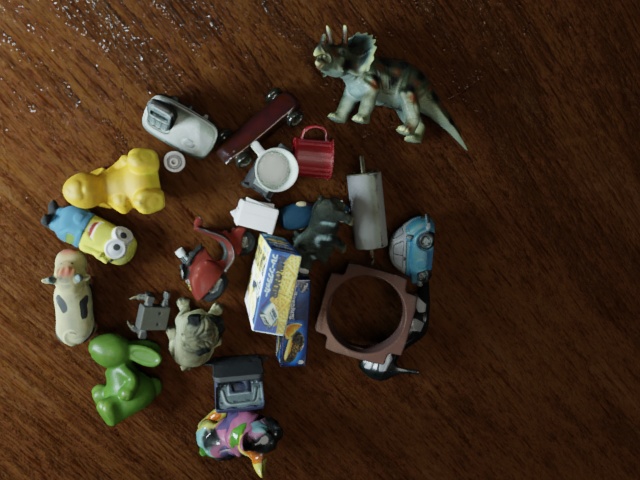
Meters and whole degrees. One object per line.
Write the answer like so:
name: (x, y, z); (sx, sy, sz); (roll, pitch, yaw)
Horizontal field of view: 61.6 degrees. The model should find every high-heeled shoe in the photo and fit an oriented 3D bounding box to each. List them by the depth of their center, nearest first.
high-heeled shoe: (0.178, 0.209, 1.267); (0.145, 0.086, 0.248); (8, 79, 16)

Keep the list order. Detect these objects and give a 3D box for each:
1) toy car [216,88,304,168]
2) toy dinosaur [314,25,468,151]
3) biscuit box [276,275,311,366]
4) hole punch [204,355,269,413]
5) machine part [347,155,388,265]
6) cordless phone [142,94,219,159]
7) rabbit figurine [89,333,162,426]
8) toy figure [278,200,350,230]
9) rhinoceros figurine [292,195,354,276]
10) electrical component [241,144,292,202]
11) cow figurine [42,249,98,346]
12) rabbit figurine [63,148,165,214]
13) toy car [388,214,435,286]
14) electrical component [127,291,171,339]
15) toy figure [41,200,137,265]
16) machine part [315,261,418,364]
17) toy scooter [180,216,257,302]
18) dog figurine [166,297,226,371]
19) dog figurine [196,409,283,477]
toy car: (-0.126, -0.229, 1.112); (0.202, 0.053, 0.089); (-42, 75, -3)
toy dinosaur: (0.153, -0.322, 1.142); (0.405, 0.131, 0.192); (11, 97, -21)
biscuit box: (-0.059, 0.176, 1.196); (0.063, 0.059, 0.202); (1, 98, -13)
hole punch: (-0.176, 0.307, 1.162); (0.142, 0.116, 0.092); (-6, 104, -9)
machine part: (0.106, -0.066, 1.187); (0.079, 0.079, 0.243); (-10, 101, -11)
cordless phone: (-0.262, -0.223, 1.022); (0.146, 0.184, 0.088); (29, 87, -16)
rabbit figurine: (-0.402, 0.265, 1.100); (0.159, 0.121, 0.170); (-21, 106, -16)
toy figure: (-0.012, -0.060, 1.170); (0.154, 0.064, 0.058); (-11, 64, -16)
rhinoceros figurine: (-0.002, -0.003, 1.134); (0.112, 0.073, 0.190); (2, 127, -30)
electrical component: (-0.107, -0.148, 1.139); (0.075, 0.048, 0.119); (29, 91, -16)
cow figurine: (-0.487, 0.112, 1.054); (0.085, 0.127, 0.194); (-2, 102, -16)
rabbit figurine: (-0.401, -0.106, 1.023); (0.173, 0.163, 0.121); (-15, 105, -33)
toy car: (0.207, 0.019, 1.220); (0.103, 0.109, 0.161); (6, 111, 9)
electrical component: (-0.362, 0.156, 1.134); (0.078, 0.045, 0.102); (0, 103, -42)
toy figure: (-0.452, -0.014, 1.067); (0.180, 0.089, 0.082); (24, 89, -7)
machine part: (0.102, 0.159, 1.191); (0.201, 0.087, 0.201); (15, 93, 4)
toy scooter: (-0.230, 0.029, 1.119); (0.135, 0.075, 0.184); (39, 73, -19)
dog figurine: (-0.255, 0.213, 1.090); (0.121, 0.191, 0.172); (1, 100, -13)
dog figurine: (-0.171, 0.424, 1.130); (0.191, 0.219, 0.108); (-29, 101, -8)
